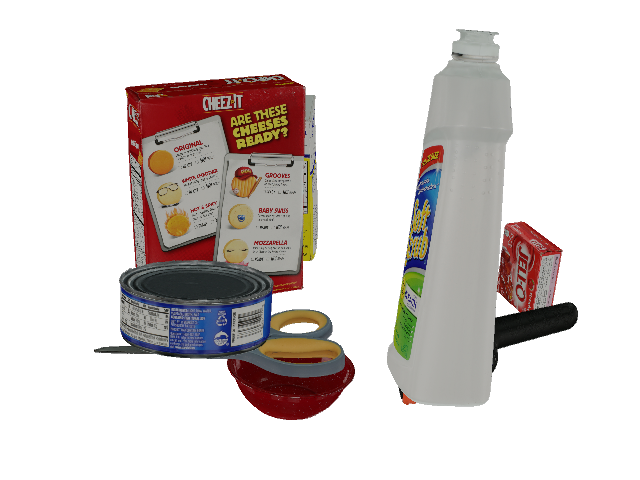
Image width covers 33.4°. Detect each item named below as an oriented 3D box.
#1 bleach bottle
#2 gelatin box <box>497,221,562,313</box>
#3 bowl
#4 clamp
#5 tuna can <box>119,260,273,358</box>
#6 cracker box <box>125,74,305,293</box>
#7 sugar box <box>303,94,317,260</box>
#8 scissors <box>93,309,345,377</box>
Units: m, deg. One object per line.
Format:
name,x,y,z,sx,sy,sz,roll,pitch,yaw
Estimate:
bleach bottle,0.094,-0.018,0.739,0.068,0.251,0.102,3,13,-6
gelatin box,0.229,0.034,1.179,0.030,0.089,0.073,-9,30,-21
bowl,-0.038,0.180,1.350,0.162,0.055,0.162,4,21,-2
clamp,0.120,0.084,0.981,0.165,0.036,0.209,18,32,33
tuna can,-0.070,0.037,0.599,0.086,0.034,0.086,3,13,-1
cracker box,-0.101,-0.048,1.047,0.164,0.214,0.072,-8,22,-21
sugar box,-0.027,-0.073,1.245,0.048,0.176,0.093,-1,25,4
scissors,-0.076,0.079,0.886,0.202,0.016,0.096,6,27,11
